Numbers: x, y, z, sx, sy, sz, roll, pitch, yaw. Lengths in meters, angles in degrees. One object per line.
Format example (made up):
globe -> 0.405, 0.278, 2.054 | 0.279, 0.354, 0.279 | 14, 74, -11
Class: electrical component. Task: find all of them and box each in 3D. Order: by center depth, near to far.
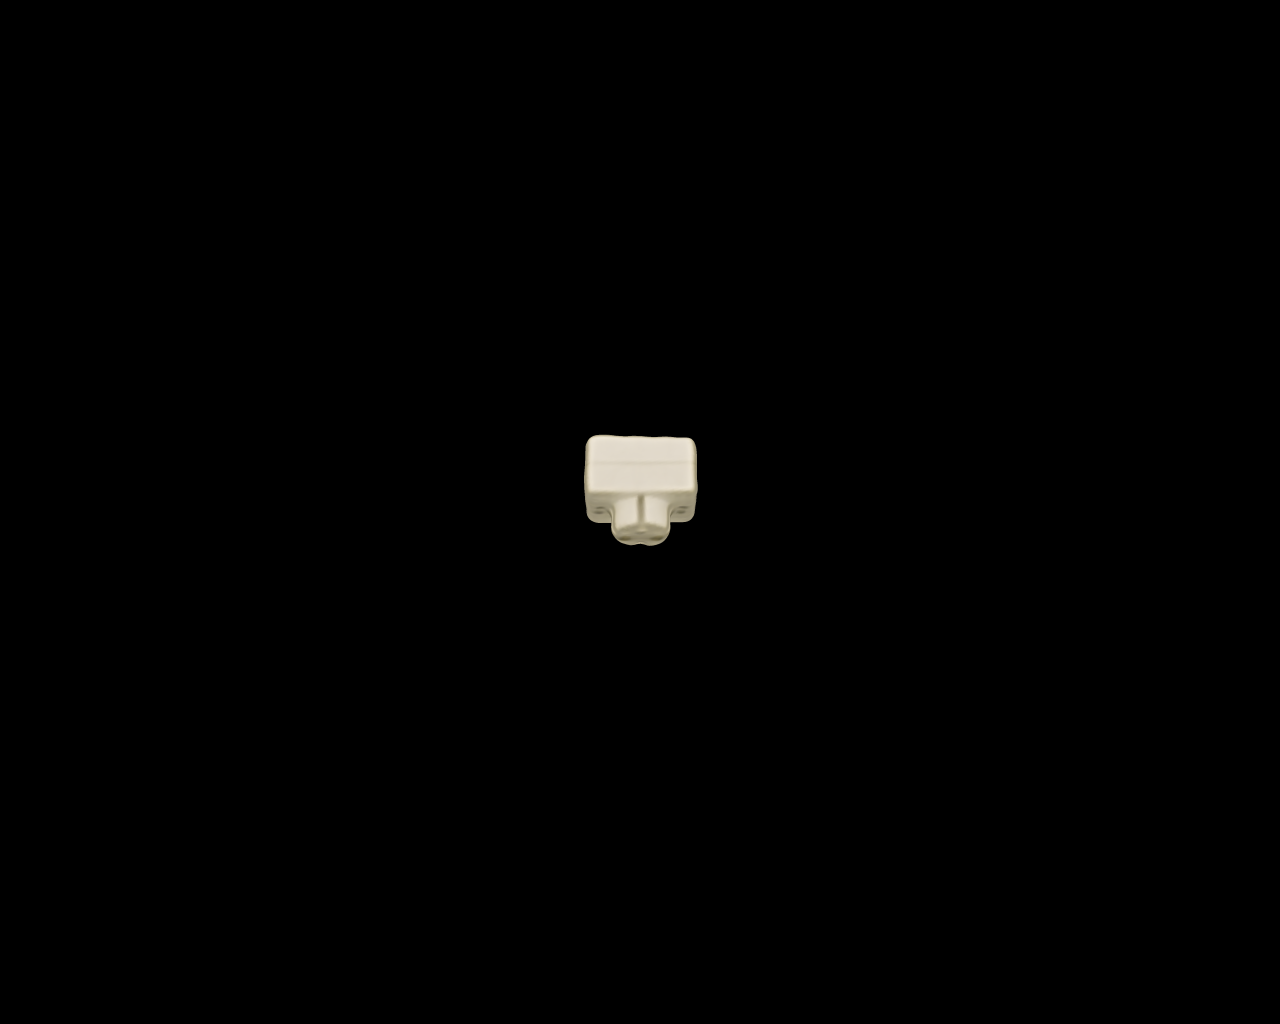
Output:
electrical component -> 0.001, -0.003, 0.650 | 0.066, 0.077, 0.047 | 0, -25, 0
